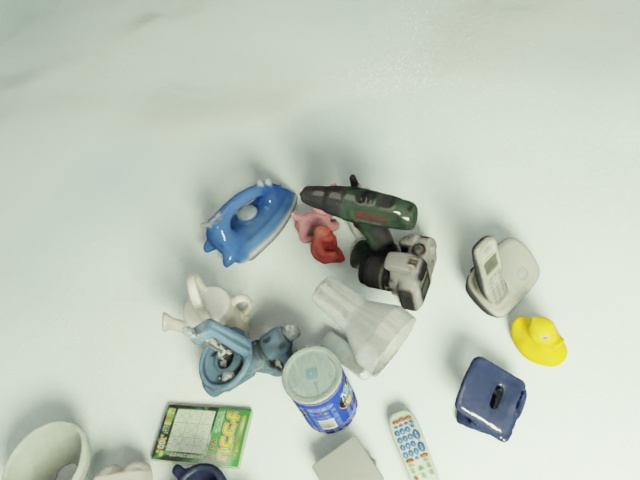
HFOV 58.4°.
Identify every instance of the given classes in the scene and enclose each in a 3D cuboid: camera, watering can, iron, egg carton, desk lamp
[{"bbox_3d":[0.152,0.051,1.146,0.136,0.101,0.143,10,56,24],"label":"camera"},{"bbox_3d":[-0.224,0.144,1.128,0.173,0.194,0.100,-37,51,-13],"label":"watering can"},{"bbox_3d":[-0.161,-0.065,1.313,0.118,0.142,0.259,31,66,35],"label":"iron"},{"bbox_3d":[-0.345,0.463,0.990,0.107,0.069,0.150,-12,50,8],"label":"egg carton"},{"bbox_3d":[0.071,0.162,1.007,0.202,0.214,0.118,30,66,34],"label":"desk lamp"}]

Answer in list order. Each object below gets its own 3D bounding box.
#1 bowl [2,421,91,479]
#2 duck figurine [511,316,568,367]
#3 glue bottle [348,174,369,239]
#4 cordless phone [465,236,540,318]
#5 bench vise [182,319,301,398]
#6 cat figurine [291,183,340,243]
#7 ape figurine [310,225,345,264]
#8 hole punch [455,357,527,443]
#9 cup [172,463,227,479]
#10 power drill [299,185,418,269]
[{"bbox_3d":[-0.491,0.428,1.062,0.167,0.075,0.167,-9,50,11],"label":"bowl"},{"bbox_3d":[0.380,0.162,0.993,0.077,0.086,0.104,-37,51,-13],"label":"duck figurine"},{"bbox_3d":[0.087,-0.078,1.223,0.078,0.173,0.037,-27,49,-5],"label":"glue bottle"},{"bbox_3d":[0.330,0.040,1.042,0.093,0.185,0.148,32,67,35],"label":"cordless phone"},{"bbox_3d":[-0.150,0.187,1.053,0.207,0.220,0.121,-37,51,-13],"label":"bench vise"},{"bbox_3d":[-0.007,-0.069,1.282,0.128,0.118,0.067,-26,49,-4],"label":"cat figurine"},{"bbox_3d":[0.011,0.004,1.234,0.076,0.092,0.078,3,53,20],"label":"ape figurine"},{"bbox_3d":[0.282,0.260,0.941,0.100,0.091,0.109,16,59,28],"label":"hole punch"},{"bbox_3d":[-0.194,0.425,0.956,0.117,0.095,0.092,26,63,33],"label":"cup"},{"bbox_3d":[0.087,-0.027,1.159,0.229,0.209,0.075,4,53,20],"label":"power drill"}]
